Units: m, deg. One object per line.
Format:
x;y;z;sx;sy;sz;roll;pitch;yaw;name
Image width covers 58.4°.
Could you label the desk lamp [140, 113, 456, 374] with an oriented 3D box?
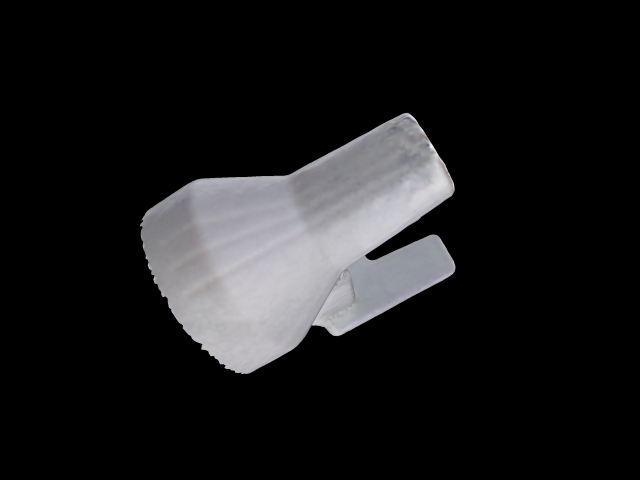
0.004;0.001;0.400;0.203;0.213;0.118;-27;76;-7;desk lamp
